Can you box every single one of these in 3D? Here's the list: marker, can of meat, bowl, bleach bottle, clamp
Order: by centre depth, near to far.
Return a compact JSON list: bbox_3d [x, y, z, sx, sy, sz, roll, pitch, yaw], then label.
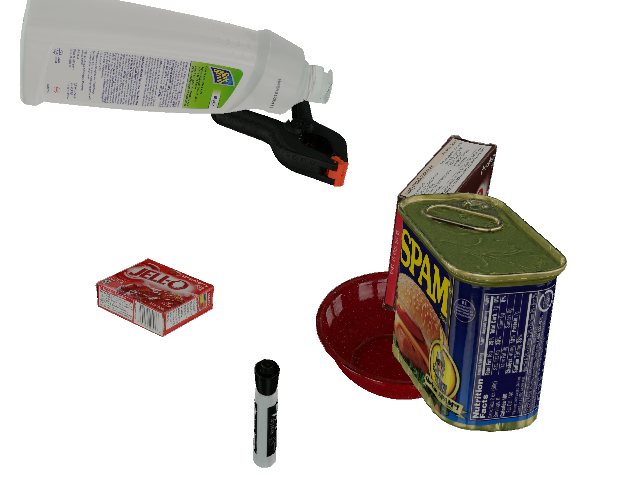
[{"bbox_3d":[0.072,0.033,0.522,0.057,0.084,0.102,-4,24,-14],"label":"can of meat"},{"bbox_3d":[-0.042,0.133,0.821,0.020,0.121,0.020,2,44,-2],"label":"marker"},{"bbox_3d":[-0.117,-0.142,0.884,0.250,0.068,0.103,8,-32,-11],"label":"bleach bottle"},{"bbox_3d":[0.075,0.099,1.009,0.162,0.055,0.162,2,37,-2],"label":"bowl"},{"bbox_3d":[-0.037,-0.111,1.126,0.120,0.039,0.172,-15,39,-23],"label":"clamp"}]

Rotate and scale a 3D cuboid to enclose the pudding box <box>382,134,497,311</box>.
[{"bbox_3d":[0.083,-0.011,0.734,0.039,0.090,0.113,17,33,17],"label":"pudding box"}]

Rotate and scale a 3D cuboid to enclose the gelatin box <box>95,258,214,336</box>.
[{"bbox_3d":[-0.159,0.053,1.028,0.089,0.030,0.073,21,30,30],"label":"gelatin box"}]
